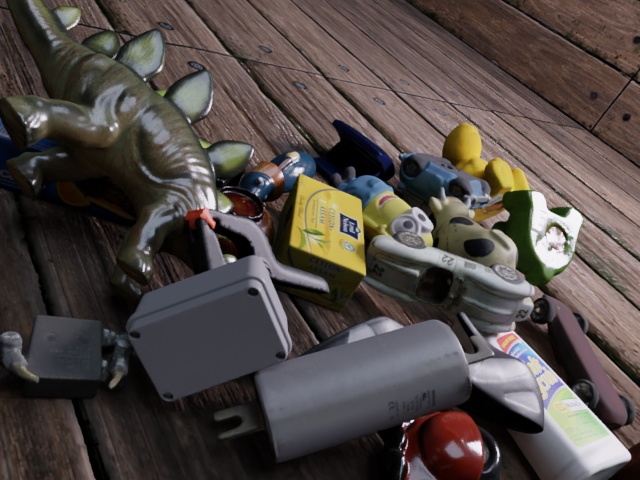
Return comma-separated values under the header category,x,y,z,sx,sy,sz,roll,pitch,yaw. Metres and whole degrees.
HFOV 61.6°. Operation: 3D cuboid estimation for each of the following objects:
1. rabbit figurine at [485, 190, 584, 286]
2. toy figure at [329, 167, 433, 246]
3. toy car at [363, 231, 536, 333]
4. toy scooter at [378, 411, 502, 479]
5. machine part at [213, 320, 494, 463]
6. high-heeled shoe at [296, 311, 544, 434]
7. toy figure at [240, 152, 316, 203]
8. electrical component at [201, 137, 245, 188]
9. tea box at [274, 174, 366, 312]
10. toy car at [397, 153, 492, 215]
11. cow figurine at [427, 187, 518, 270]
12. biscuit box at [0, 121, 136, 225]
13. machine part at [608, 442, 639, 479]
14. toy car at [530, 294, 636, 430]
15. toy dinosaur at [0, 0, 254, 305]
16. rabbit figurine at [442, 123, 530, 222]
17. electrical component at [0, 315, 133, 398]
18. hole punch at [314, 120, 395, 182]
category,x,y,z,sx,sy,sz,roll,pitch,yaw
rabbit figurine,0.289,0.021,0.807,0.121,0.170,0.159,13,76,-21
toy figure,0.087,-0.033,0.771,0.082,0.089,0.180,-41,56,-13
toy car,0.149,0.051,0.631,0.202,0.073,0.056,20,31,7
toy scooter,0.081,0.207,0.435,0.135,0.075,0.184,24,37,-6
machine part,0.033,0.123,0.448,0.243,0.079,0.079,-12,45,-12
high-heeled shoe,0.100,0.148,0.525,0.249,0.086,0.145,-10,57,-23
toy figure,-0.063,-0.082,0.739,0.058,0.064,0.154,5,23,33
electrical component,-0.165,-0.099,0.697,0.119,0.047,0.075,34,31,5
tea box,-0.001,-0.002,0.668,0.098,0.068,0.170,21,32,-13
toy car,0.196,-0.077,0.895,0.109,0.102,0.162,-7,36,-47
cow figurine,0.199,0.002,0.757,0.085,0.127,0.195,17,9,-23
biscuit box,-0.270,-0.078,0.569,0.202,0.062,0.059,18,34,-17
machine part,0.382,0.307,0.516,0.201,0.087,0.201,38,34,13
toy car,0.346,0.160,0.726,0.089,0.053,0.202,19,37,-24
toy dinosaur,-0.193,-0.108,0.515,0.198,0.105,0.471,-41,98,-39
rabbit figurine,0.274,-0.123,0.974,0.122,0.162,0.173,-4,66,-39
electrical component,-0.191,0.088,0.411,0.102,0.045,0.078,15,36,-23
hole punch,0.065,-0.138,0.899,0.142,0.092,0.116,39,29,22
